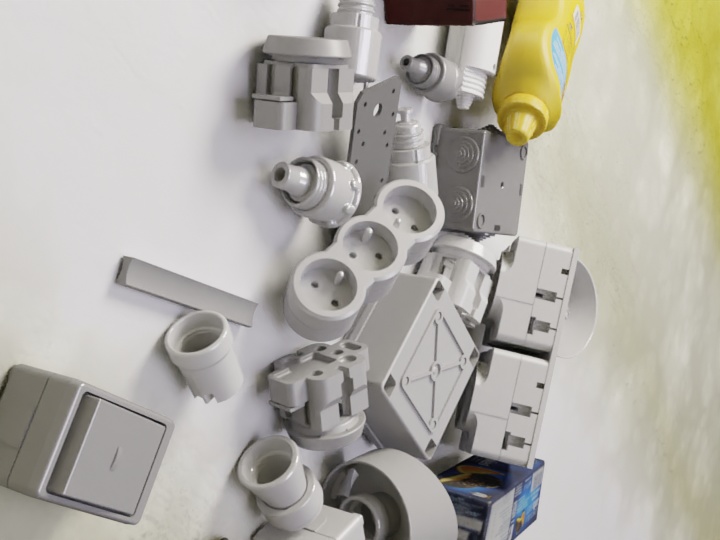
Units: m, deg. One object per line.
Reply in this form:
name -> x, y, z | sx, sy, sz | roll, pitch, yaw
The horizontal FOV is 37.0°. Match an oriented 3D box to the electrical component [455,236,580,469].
electrical component -> 0.132, 0.071, 0.937 | 0.105, 0.060, 0.186 | 95, 9, -83

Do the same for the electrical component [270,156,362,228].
electrical component -> -0.033, -0.056, 0.723 | 0.062, 0.048, 0.048 | 16, 84, -49

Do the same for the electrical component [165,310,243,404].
electrical component -> -0.094, 0.054, 0.663 | 0.040, 0.040, 0.046 | -52, 142, -36

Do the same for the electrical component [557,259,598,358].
electrical component -> 0.184, 0.033, 1.043 | 0.099, 0.064, 0.099 | -18, 112, -53

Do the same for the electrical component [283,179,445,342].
electrical component -> 0.000, 0.000, 0.769 | 0.138, 0.052, 0.073 | -43, 169, -28

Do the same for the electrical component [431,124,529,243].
electrical component -> 0.100, -0.074, 0.910 | 0.100, 0.048, 0.099 | 2, 96, -56

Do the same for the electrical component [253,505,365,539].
electrical component -> -0.033, 0.222, 0.771 | 0.061, 0.062, 0.096 | -36, 126, -46

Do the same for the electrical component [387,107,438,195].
electrical component -> 0.038, -0.085, 0.823 | 0.040, 0.040, 0.078 | -32, 123, -48

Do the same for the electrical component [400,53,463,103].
electrical component -> 0.052, -0.152, 0.834 | 0.061, 0.035, 0.035 | 13, 86, -54

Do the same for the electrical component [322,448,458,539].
electrical component -> 0.019, 0.184, 0.809 | 0.064, 0.099, 0.099 | -5, 102, -49

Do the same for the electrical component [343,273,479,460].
electrical component -> 0.036, 0.074, 0.842 | 0.108, 0.056, 0.108 | -61, 140, -28

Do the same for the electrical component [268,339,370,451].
electrical component -> -0.026, 0.090, 0.754 | 0.078, 0.058, 0.057 | -22, 116, -41

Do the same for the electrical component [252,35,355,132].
electrical component -> -0.035, -0.121, 0.693 | 0.078, 0.058, 0.057 | -14, 112, -54

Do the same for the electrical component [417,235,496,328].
electrical component -> 0.079, 0.007, 0.891 | 0.078, 0.058, 0.057 | 39, 68, -51

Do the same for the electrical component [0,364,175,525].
electrical component -> -0.145, 0.097, 0.578 | 0.096, 0.061, 0.061 | 38, 66, -53

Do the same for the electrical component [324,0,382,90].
electrical component -> -0.005, -0.164, 0.742 | 0.040, 0.040, 0.078 | 3, 95, -56

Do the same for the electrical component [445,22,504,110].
electrical component -> 0.091, -0.171, 0.877 | 0.043, 0.043, 0.081 | 9, 90, -56

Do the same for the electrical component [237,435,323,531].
electrical component -> -0.053, 0.147, 0.739 | 0.045, 0.045, 0.055 | -56, 139, -32
